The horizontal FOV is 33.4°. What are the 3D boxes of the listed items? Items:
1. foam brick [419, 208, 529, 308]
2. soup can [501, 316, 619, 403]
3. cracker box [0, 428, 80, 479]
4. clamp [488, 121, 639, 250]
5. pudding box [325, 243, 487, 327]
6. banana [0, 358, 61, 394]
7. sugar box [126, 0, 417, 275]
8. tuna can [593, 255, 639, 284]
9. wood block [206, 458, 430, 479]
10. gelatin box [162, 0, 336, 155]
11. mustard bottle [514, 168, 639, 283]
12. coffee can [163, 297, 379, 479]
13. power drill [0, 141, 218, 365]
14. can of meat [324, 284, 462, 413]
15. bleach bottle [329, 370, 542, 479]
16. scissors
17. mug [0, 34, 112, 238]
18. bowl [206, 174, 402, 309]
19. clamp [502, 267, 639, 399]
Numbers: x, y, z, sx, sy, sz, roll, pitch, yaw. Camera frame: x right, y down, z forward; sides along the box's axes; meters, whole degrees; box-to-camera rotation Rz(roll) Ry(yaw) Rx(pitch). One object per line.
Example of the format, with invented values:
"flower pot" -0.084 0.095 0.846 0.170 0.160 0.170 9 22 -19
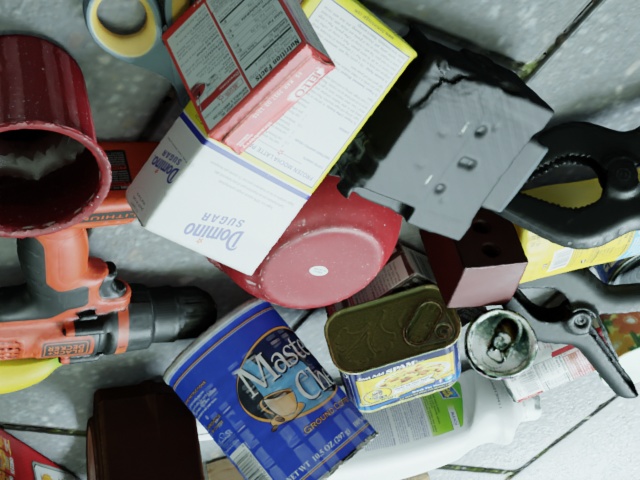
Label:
"foam brick" 0.114 0.005 0.806 0.053 0.078 0.051 -4 142 -17
"soup can" 0.210 0.099 0.971 0.102 0.068 0.068 -25 142 11
"cracker box" -0.255 0.278 0.933 0.072 0.164 0.213 -22 143 9
"clamp" 0.219 -0.052 0.763 0.210 0.164 0.036 2 166 10
"pudding box" 0.070 0.054 0.882 0.090 0.039 0.113 -37 139 24
"banana" -0.279 0.081 0.783 0.197 0.037 0.070 15 116 -37
"sugar box" -0.030 -0.070 0.639 0.093 0.048 0.176 28 107 -42
"tuna can" 0.282 0.016 0.923 0.086 0.034 0.086 -11 143 -9
"wood block" 0.003 0.247 1.059 0.206 0.090 0.091 -17 143 0
"gelatin box" -0.040 -0.101 0.574 0.073 0.089 0.030 -41 143 18
"mustard bottle" 0.236 -0.018 0.840 0.191 0.058 0.096 -12 149 -8
"coffee can" -0.038 0.128 0.822 0.102 0.140 0.103 -39 171 -8
"power drill" -0.145 0.016 0.732 0.184 0.057 0.188 -5 140 -24
"can of meat" 0.060 0.088 0.840 0.102 0.057 0.084 -17 147 0
"bleach bottle" 0.088 0.177 0.992 0.250 0.102 0.068 -6 147 -14
"scissors" -0.096 -0.093 0.645 0.096 0.016 0.202 -6 140 -19
"mug" -0.180 -0.056 0.605 0.117 0.081 0.093 -24 143 8
"bowl" -0.005 0.001 0.772 0.162 0.055 0.162 -11 142 -8
"clamp" 0.228 0.054 0.896 0.171 0.039 0.120 28 110 -10
